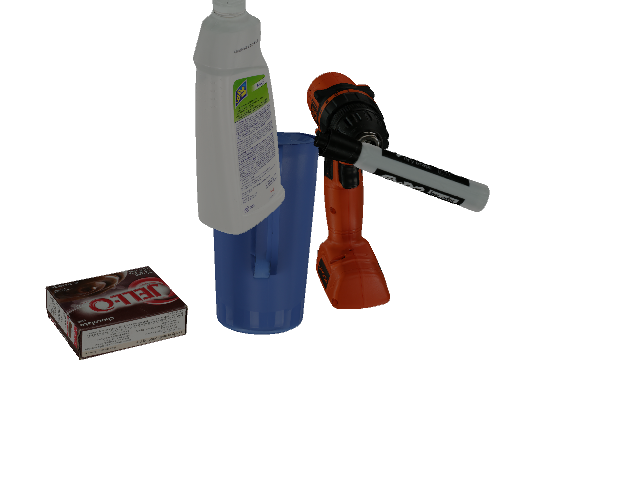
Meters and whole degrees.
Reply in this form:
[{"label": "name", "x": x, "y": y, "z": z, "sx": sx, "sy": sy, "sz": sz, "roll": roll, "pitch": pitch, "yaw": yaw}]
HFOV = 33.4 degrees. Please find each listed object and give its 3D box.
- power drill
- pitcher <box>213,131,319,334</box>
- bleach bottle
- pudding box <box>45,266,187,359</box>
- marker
[{"label": "power drill", "x": 0.027, "y": -0.040, "z": 0.913, "sx": 0.057, "sy": 0.188, "sz": 0.184, "roll": -4, "pitch": 21, "yaw": -6}, {"label": "pitcher", "x": -0.070, "y": -0.011, "z": 1.295, "sx": 0.145, "sy": 0.243, "sz": 0.148, "roll": 12, "pitch": 16, "yaw": 38}, {"label": "bleach bottle", "x": -0.083, "y": -0.134, "z": 1.069, "sx": 0.068, "sy": 0.251, "sz": 0.102, "roll": 20, "pitch": 40, "yaw": 24}, {"label": "pudding box", "x": -0.198, "y": 0.068, "z": 1.034, "sx": 0.113, "sy": 0.039, "sz": 0.090, "roll": -14, "pitch": 31, "yaw": -30}, {"label": "marker", "x": 0.052, "y": -0.045, "z": 0.680, "sx": 0.121, "sy": 0.020, "sz": 0.020, "roll": 19, "pitch": -6, "yaw": -18}]
